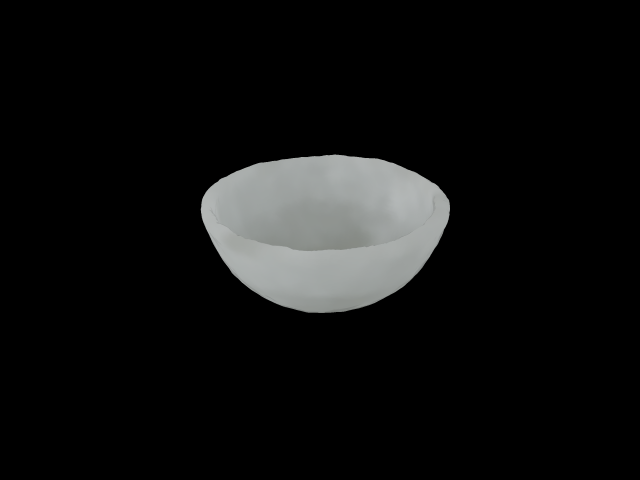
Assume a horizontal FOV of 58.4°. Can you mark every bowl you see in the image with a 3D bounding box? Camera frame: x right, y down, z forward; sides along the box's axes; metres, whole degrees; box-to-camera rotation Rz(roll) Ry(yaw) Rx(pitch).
[{"bbox_3d":[0.004,0.001,0.400,0.167,0.075,0.167,0,28,0],"label":"bowl"}]
